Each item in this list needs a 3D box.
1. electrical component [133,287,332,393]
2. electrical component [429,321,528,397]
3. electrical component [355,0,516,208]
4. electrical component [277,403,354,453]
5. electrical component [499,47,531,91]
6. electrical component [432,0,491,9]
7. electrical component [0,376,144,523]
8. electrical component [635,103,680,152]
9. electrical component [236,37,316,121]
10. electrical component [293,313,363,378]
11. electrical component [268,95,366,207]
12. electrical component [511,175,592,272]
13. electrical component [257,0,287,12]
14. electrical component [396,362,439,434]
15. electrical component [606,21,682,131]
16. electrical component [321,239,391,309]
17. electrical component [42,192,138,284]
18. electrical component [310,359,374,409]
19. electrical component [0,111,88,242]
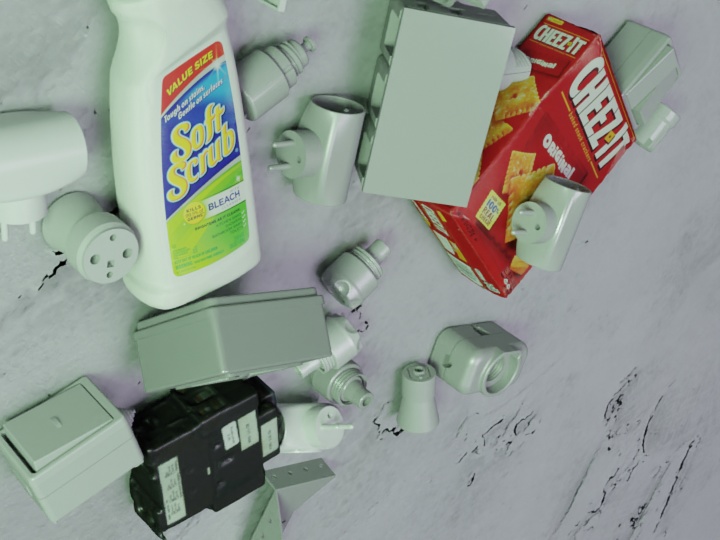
[{"bbox_3d":[-0.097,0.054,0.815,0.109,0.109,0.056,-5,81,-44],"label":"electrical component"},{"bbox_3d":[0.127,0.093,1.119,0.095,0.059,0.053,-4,120,-44],"label":"electrical component"},{"bbox_3d":[0.056,-0.135,0.857,0.089,0.061,0.150,7,116,-12],"label":"electrical component"},{"bbox_3d":[-0.042,0.142,0.967,0.077,0.079,0.044,7,79,-48],"label":"electrical component"},{"bbox_3d":[0.111,-0.174,0.921,0.081,0.043,0.043,-15,127,-39],"label":"electrical component"},{"bbox_3d":[0.041,-0.255,0.753,0.061,0.089,0.150,-53,142,-2],"label":"electrical component"},{"bbox_3d":[-0.209,0.125,0.792,0.096,0.062,0.061,-34,137,-24],"label":"electrical component"},{"bbox_3d":[0.312,-0.154,1.148,0.046,0.040,0.040,-54,142,8],"label":"electrical component"},{"bbox_3d":[-0.064,-0.140,0.768,0.078,0.040,0.040,-41,139,-17],"label":"electrical component"},{"bbox_3d":[-0.032,0.071,0.951,0.062,0.043,0.043,-37,138,-19],"label":"electrical component"},{"bbox_3d":[-0.038,-0.090,0.827,0.079,0.044,0.077,-12,125,-41],"label":"electrical component"},{"bbox_3d":[0.161,-0.042,0.951,0.079,0.043,0.077,-1,116,-46],"label":"electrical component"},{"bbox_3d":[-0.065,-0.217,0.710,0.064,0.042,0.081,-7,121,-41],"label":"electrical component"},{"bbox_3d":[0.059,0.127,1.089,0.044,0.044,0.065,-23,127,-34],"label":"electrical component"},{"bbox_3d":[0.275,-0.195,1.061,0.096,0.061,0.061,-49,141,-7],"label":"electrical component"},{"bbox_3d":[0.000,0.000,0.933,0.062,0.043,0.043,-45,141,-14],"label":"electrical component"},{"bbox_3d":[-0.180,-0.021,0.721,0.045,0.055,0.045,-26,134,-31],"label":"electrical component"},{"bbox_3d":[-0.014,0.103,0.978,0.043,0.062,0.043,-26,133,-31],"label":"electrical component"},{"bbox_3d":[-0.215,-0.055,0.671,0.077,0.043,0.079,-19,129,-37],"label":"electrical component"}]
